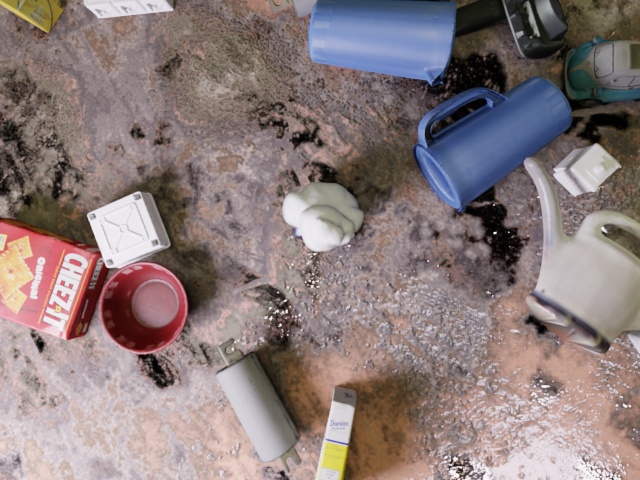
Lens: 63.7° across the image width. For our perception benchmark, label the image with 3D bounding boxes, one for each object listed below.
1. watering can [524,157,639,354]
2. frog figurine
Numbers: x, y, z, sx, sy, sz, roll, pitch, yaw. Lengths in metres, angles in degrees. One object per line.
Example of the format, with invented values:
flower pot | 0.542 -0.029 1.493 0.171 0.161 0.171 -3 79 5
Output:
watering can | 0.418 0.040 0.836 0.347 0.104 0.224 36 90 -3
frog figurine | 0.003 -0.043 0.854 0.137 0.159 0.123 20 88 5
